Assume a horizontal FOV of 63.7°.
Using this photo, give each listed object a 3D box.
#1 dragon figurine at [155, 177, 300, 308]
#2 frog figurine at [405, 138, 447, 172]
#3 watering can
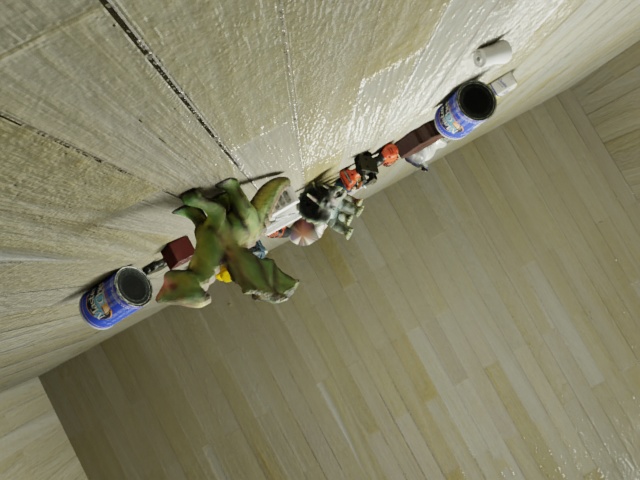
[{"bbox_3d":[-0.128,0.008,0.931,0.415,0.244,0.120,-23,169,-49],"label":"dragon figurine"},{"bbox_3d":[0.358,-0.322,1.740,0.138,0.124,0.158,-5,122,-62],"label":"frog figurine"},{"bbox_3d":[0.006,-0.095,1.891,0.343,0.103,0.229,-32,-165,27],"label":"watering can"}]
